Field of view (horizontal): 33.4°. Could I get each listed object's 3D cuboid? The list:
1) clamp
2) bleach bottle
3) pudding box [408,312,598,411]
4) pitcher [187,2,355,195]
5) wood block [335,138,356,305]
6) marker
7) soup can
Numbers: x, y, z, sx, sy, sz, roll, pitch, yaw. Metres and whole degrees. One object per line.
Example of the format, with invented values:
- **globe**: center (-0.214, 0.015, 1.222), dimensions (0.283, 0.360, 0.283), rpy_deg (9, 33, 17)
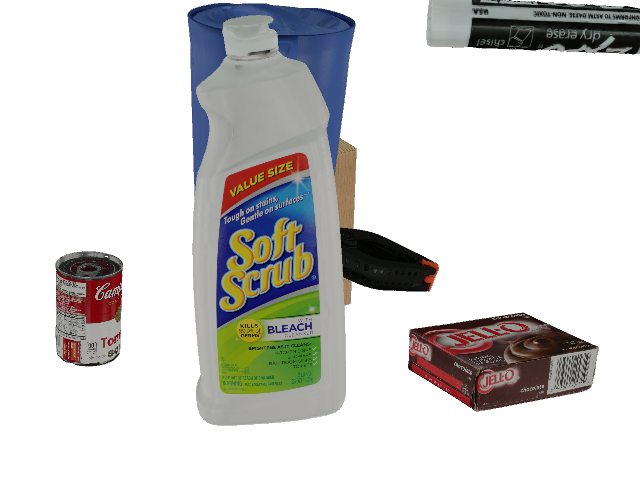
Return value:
- **clamp**: center (0.013, 0.012, 1.045), dimensions (0.210, 0.036, 0.164), rpy_deg (19, 22, -2)
- **bleach bottle**: center (-0.040, -0.010, 0.656), dimensions (0.102, 0.251, 0.068), rpy_deg (-5, 23, 1)
- **pudding box**: center (0.136, 0.089, 0.803), dimensions (0.113, 0.039, 0.090), rpy_deg (-3, 16, -28)
- **pitcher**: center (-0.046, -0.068, 0.879), dimensions (0.145, 0.243, 0.148), rpy_deg (21, 28, 36)
- **wood block**: center (-0.020, -0.020, 1.275), dimensions (0.090, 0.206, 0.090), rpy_deg (-15, 32, -27)
- **marker**: center (0.101, -0.080, 0.404), dimensions (0.121, 0.020, 0.020), rpy_deg (3, 0, 1)
- **soup can**: center (-0.241, 0.071, 1.107), dimensions (0.068, 0.102, 0.068), rpy_deg (5, 21, -2)
